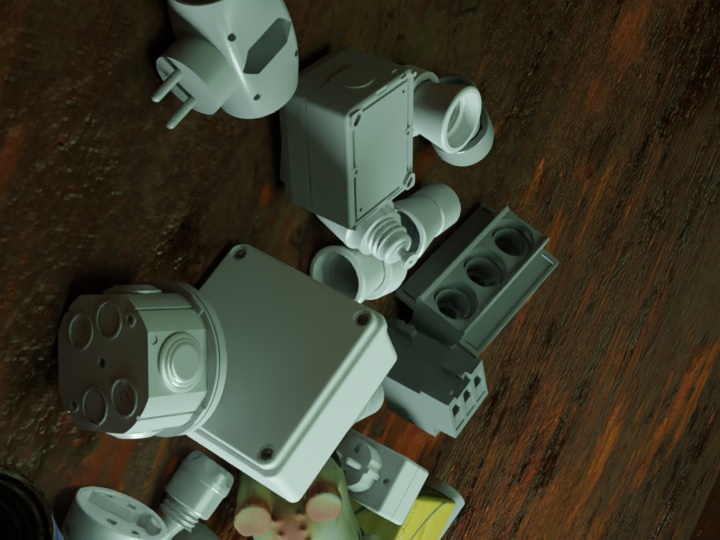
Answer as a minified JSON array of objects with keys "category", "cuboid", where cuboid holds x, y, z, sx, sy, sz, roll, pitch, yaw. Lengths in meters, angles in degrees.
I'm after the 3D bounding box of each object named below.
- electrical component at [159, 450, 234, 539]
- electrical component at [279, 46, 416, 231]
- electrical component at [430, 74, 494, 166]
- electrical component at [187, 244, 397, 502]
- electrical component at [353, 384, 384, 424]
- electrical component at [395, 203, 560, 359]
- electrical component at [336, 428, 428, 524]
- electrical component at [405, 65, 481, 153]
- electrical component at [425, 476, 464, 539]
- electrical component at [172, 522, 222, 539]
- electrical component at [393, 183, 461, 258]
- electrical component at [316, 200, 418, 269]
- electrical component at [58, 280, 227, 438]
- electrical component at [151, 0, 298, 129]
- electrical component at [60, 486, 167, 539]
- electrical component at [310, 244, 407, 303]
[{"category":"electrical component","cuboid":[-0.108,0.145,0.668,0.061,0.035,0.035,-54,150,-13]},{"category":"electrical component","cuboid":[-0.009,-0.073,0.628,0.062,0.061,0.096,-40,143,-37]},{"category":"electrical component","cuboid":[0.067,-0.103,0.746,0.045,0.045,0.055,-58,151,-11]},{"category":"electrical component","cuboid":[-0.053,0.056,0.610,0.108,0.109,0.056,-54,152,-18]},{"category":"electrical component","cuboid":[-0.011,0.095,0.782,0.065,0.044,0.044,-14,125,-60]},{"category":"electrical component","cuboid":[0.091,0.013,0.857,0.121,0.079,0.063,-44,167,-32]},{"category":"electrical component","cuboid":[0.001,0.151,0.820,0.047,0.066,0.077,-61,142,-10]},{"category":"electrical component","cuboid":[0.044,-0.105,0.696,0.045,0.055,0.045,-39,142,-38]},{"category":"electrical component","cuboid":[0.056,0.225,0.990,0.077,0.043,0.079,-50,148,-24]},{"category":"electrical component","cuboid":[-0.118,0.217,0.703,0.099,0.064,0.099,-20,119,-40]},{"category":"electrical component","cuboid":[0.043,-0.037,0.765,0.065,0.044,0.044,-35,140,-49]},{"category":"electrical component","cuboid":[0.006,-0.029,0.678,0.040,0.078,0.040,-35,152,-22]},{"category":"electrical component","cuboid":[-0.110,0.045,0.540,0.051,0.080,0.080,0,112,-53]},{"category":"electrical component","cuboid":[-0.071,-0.102,0.521,0.079,0.043,0.077,-52,149,-21]},{"category":"electrical component","cuboid":[-0.143,0.155,0.599,0.047,0.055,0.055,-63,151,4]},{"category":"electrical component","cuboid":[0.000,0.000,0.718,0.055,0.045,0.045,-22,131,-52]}]
